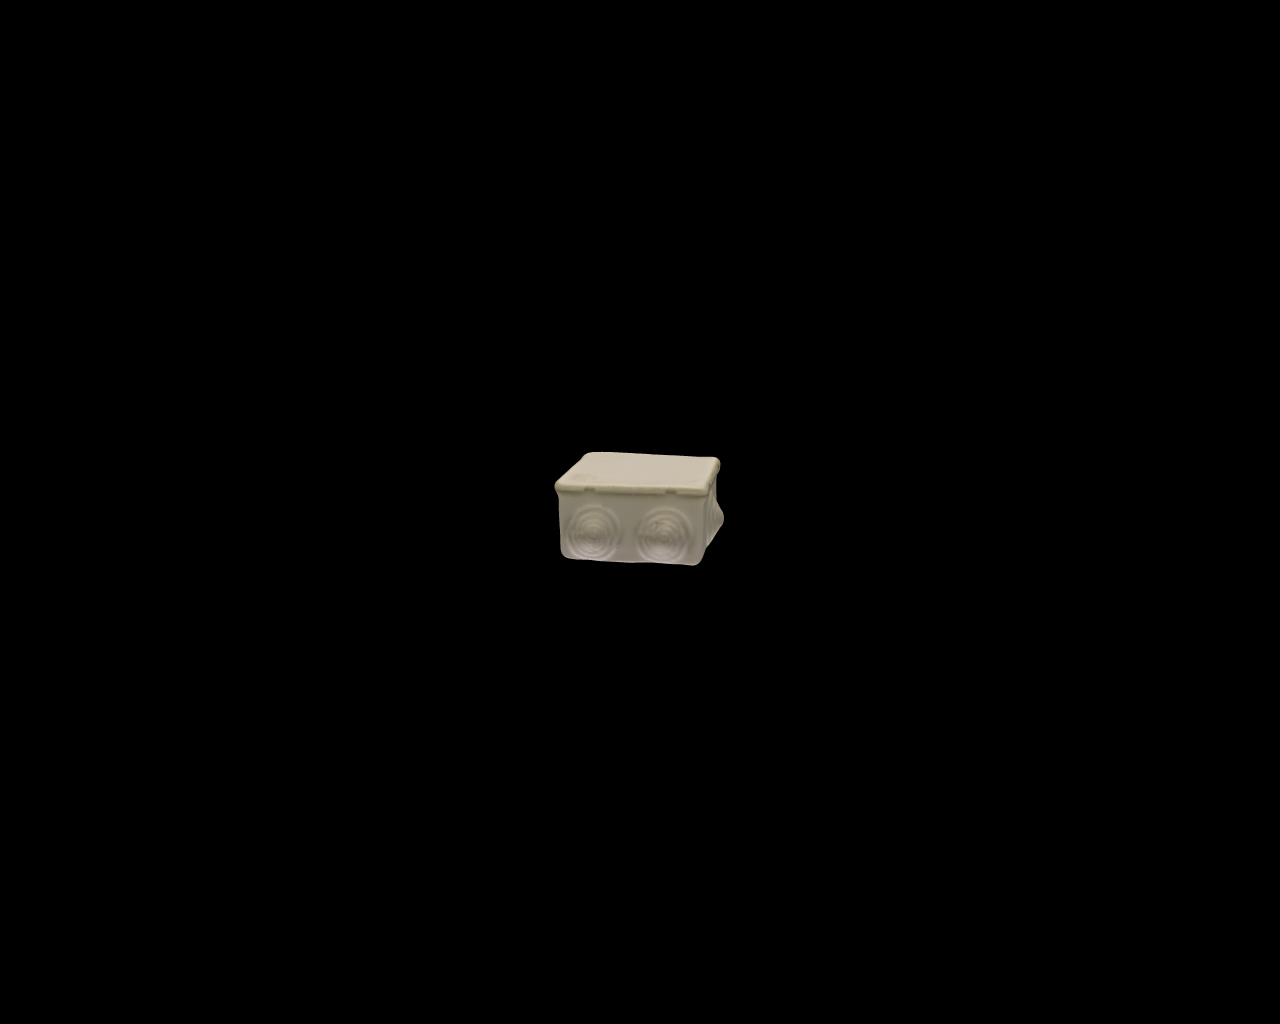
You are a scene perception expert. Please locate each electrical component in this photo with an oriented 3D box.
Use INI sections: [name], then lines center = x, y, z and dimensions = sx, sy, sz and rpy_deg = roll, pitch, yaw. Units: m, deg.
[electrical component]
center = 0.001, -0.003, 0.650
dimensions = 0.100, 0.048, 0.100
rpy_deg = 3, 16, 9
